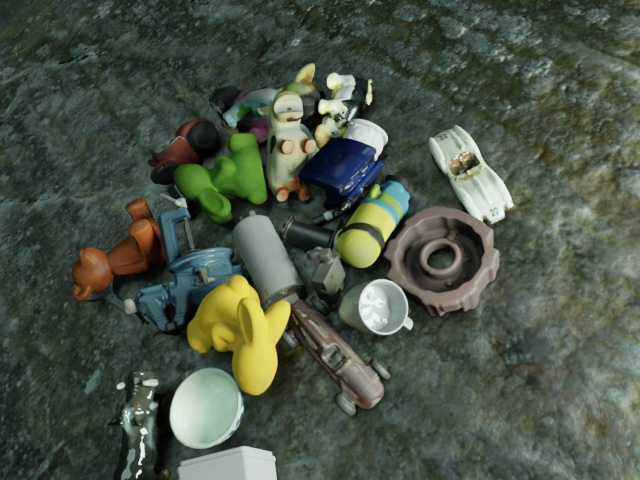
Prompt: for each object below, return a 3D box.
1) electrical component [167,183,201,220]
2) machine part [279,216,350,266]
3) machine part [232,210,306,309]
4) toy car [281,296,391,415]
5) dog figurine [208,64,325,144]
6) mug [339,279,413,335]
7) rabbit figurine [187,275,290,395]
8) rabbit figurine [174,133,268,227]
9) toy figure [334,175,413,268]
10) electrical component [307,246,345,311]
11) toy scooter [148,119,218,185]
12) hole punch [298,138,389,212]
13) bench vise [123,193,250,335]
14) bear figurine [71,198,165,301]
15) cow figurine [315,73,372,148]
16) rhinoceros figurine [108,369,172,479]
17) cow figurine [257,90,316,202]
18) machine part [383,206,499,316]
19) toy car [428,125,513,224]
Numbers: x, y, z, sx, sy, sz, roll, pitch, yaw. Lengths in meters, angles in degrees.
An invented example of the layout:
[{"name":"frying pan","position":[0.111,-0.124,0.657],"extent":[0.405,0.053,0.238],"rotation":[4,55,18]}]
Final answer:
[{"name":"electrical component","position":[-0.272,-0.107,1.114],"extent":[0.075,0.047,0.119],"rotation":[-34,57,-1]},{"name":"machine part","position":[-0.002,-0.003,0.954],"extent":[0.139,0.039,0.084],"rotation":[13,76,17]},{"name":"machine part","position":[-0.092,0.039,0.945],"extent":[0.079,0.079,0.243],"rotation":[-31,57,3]},{"name":"toy car","position":[0.017,0.172,0.826],"extent":[0.089,0.053,0.202],"rotation":[-43,70,-2]},{"name":"dog figurine","position":[-0.101,-0.286,1.114],"extent":[0.219,0.108,0.192],"rotation":[-32,45,-8]},{"name":"mug","position":[0.084,0.109,0.830],"extent":[0.107,0.109,0.081],"rotation":[-19,50,65]},{"name":"rabbit figurine","position":[-0.110,0.150,0.836],"extent":[0.162,0.122,0.173],"rotation":[-52,47,28]},{"name":"rabbit figurine","position":[-0.191,-0.106,1.034],"extent":[0.170,0.121,0.159],"rotation":[-10,73,-4]},{"name":"toy figure","position":[0.092,-0.034,0.900],"extent":[0.082,0.089,0.180],"rotation":[38,71,3]},{"name":"electrical component","position":[0.010,0.058,0.886],"extent":[0.045,0.102,0.078],"rotation":[8,56,29]},{"name":"toy scooter","position":[-0.309,-0.192,1.160],"extent":[0.135,0.075,0.184],"rotation":[15,59,49]},{"name":"hole punch","position":[0.038,-0.121,0.942],"extent":[0.142,0.092,0.116],"rotation":[-47,19,-21]},{"name":"bench vise","position":[-0.251,0.042,0.967],"extent":[0.224,0.128,0.240],"rotation":[-17,75,3]},{"name":"bear figurine","position":[-0.402,0.023,1.036],"extent":[0.196,0.131,0.120],"rotation":[-19,39,-6]},{"name":"cow figurine","position":[0.048,-0.250,1.061],"extent":[0.098,0.068,0.167],"rotation":[8,66,18]},{"name":"rhinoceros figurine","position":[-0.289,0.304,0.854],"extent":[0.073,0.112,0.190],"rotation":[-8,68,19]},{"name":"cow figurine","position":[-0.064,-0.181,1.003],"extent":[0.085,0.194,0.127],"rotation":[-10,32,-26]},{"name":"machine part","position":[0.192,0.032,0.852],"extent":[0.179,0.056,0.179],"rotation":[-10,58,16]},{"name":"toy car","position":[0.250,-0.111,0.907],"extent":[0.073,0.056,0.202],"rotation":[-26,56,6]}]
